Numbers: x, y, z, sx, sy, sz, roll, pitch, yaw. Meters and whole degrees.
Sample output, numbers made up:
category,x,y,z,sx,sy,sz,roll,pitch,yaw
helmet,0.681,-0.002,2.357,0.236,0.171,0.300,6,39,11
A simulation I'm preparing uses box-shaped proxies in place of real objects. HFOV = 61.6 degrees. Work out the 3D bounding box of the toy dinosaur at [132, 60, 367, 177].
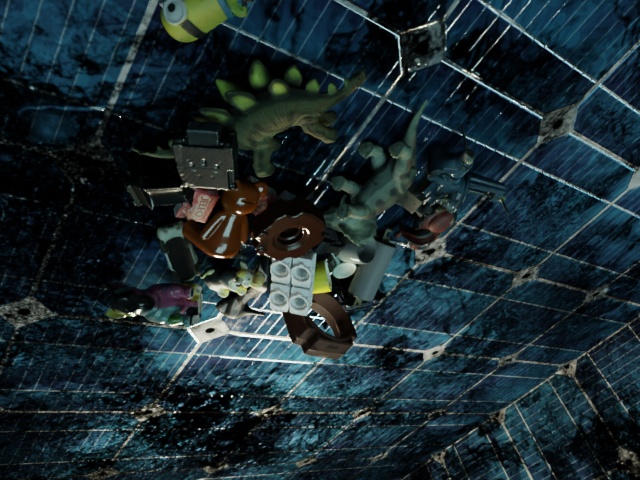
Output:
category,x,y,z,sx,sy,sz,roll,pitch,yaw
toy dinosaur,-0.130,-0.229,1.042,0.472,0.105,0.198,-25,134,11

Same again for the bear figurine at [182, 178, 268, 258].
category,x,y,z,sx,sy,sz,roll,pitch,yaw
bear figurine,-0.204,-0.063,1.163,0.120,0.132,0.195,-1,120,-42

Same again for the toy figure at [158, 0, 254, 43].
category,x,y,z,sx,sy,sz,roll,pitch,yaw
toy figure,-0.170,-0.381,0.858,0.180,0.082,0.089,-26,139,2

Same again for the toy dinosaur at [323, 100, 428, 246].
category,x,y,z,sx,sy,sz,roll,pitch,yaw
toy dinosaur,0.146,-0.133,1.267,0.405,0.131,0.192,-42,149,18

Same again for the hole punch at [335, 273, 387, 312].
category,x,y,z,sx,sy,sz,roll,pitch,yaw
hole punch,0.110,0.158,1.588,0.142,0.116,0.092,-9,148,-14

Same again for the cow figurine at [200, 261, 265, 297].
category,x,y,z,sx,sy,sz,roll,pitch,yaw
cow figurine,-0.221,0.091,1.352,0.167,0.068,0.098,-12,144,37

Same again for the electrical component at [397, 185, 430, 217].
category,x,y,z,sx,sy,sz,roll,pitch,yaw
electrical component,0.230,-0.106,1.346,0.045,0.102,0.078,-46,167,-32

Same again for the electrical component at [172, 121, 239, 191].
category,x,y,z,sx,sy,sz,roll,pitch,yaw
electrical component,-0.213,-0.159,1.007,0.115,0.058,0.134,1,135,-1

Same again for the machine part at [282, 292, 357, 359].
category,x,y,z,sx,sy,sz,roll,pitch,yaw
machine part,0.000,0.235,1.552,0.201,0.202,0.087,18,125,-37

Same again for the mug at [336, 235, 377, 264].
category,x,y,z,sx,sy,sz,roll,pitch,yaw
mug,0.088,0.012,1.424,0.107,0.109,0.080,-3,138,43

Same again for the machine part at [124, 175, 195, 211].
category,x,y,z,sx,sy,sz,roll,pitch,yaw
machine part,-0.336,-0.098,1.128,0.139,0.039,0.084,0,136,4

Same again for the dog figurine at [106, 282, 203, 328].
category,x,y,z,sx,sy,sz,roll,pitch,yaw
dog figurine,-0.418,0.155,1.350,0.219,0.108,0.191,5,179,0

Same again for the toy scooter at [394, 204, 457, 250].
category,x,y,z,sx,sy,sz,roll,pitch,yaw
toy scooter,0.278,-0.036,1.463,0.135,0.075,0.183,5,139,-32

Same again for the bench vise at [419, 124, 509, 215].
category,x,y,z,sx,sy,sz,roll,pitch,yaw
bench vise,0.362,-0.144,1.323,0.241,0.129,0.223,13,140,-12

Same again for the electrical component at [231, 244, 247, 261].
category,x,y,z,sx,sy,sz,roll,pitch,yaw
electrical component,-0.220,0.017,1.310,0.021,0.063,0.094,-40,136,22

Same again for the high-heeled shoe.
category,x,y,z,sx,sy,sz,roll,pitch,yaw
high-heeled shoe,-0.203,0.114,1.451,0.145,0.086,0.248,14,118,4

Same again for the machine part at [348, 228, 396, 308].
category,x,y,z,sx,sy,sz,roll,pitch,yaw
machine part,0.144,0.079,1.486,0.079,0.079,0.243,14,105,-36

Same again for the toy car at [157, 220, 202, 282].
category,x,y,z,sx,sy,sz,roll,pitch,yaw
toy car,-0.335,0.033,1.287,0.073,0.056,0.201,-18,143,-13

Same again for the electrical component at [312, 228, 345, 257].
category,x,y,z,sx,sy,sz,roll,pitch,yaw
electrical component,-0.003,-0.004,1.377,0.119,0.075,0.047,15,129,-32

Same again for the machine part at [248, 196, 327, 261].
category,x,y,z,sx,sy,sz,roll,pitch,yaw
machine part,-0.072,-0.022,1.239,0.179,0.056,0.179,-14,143,-11
